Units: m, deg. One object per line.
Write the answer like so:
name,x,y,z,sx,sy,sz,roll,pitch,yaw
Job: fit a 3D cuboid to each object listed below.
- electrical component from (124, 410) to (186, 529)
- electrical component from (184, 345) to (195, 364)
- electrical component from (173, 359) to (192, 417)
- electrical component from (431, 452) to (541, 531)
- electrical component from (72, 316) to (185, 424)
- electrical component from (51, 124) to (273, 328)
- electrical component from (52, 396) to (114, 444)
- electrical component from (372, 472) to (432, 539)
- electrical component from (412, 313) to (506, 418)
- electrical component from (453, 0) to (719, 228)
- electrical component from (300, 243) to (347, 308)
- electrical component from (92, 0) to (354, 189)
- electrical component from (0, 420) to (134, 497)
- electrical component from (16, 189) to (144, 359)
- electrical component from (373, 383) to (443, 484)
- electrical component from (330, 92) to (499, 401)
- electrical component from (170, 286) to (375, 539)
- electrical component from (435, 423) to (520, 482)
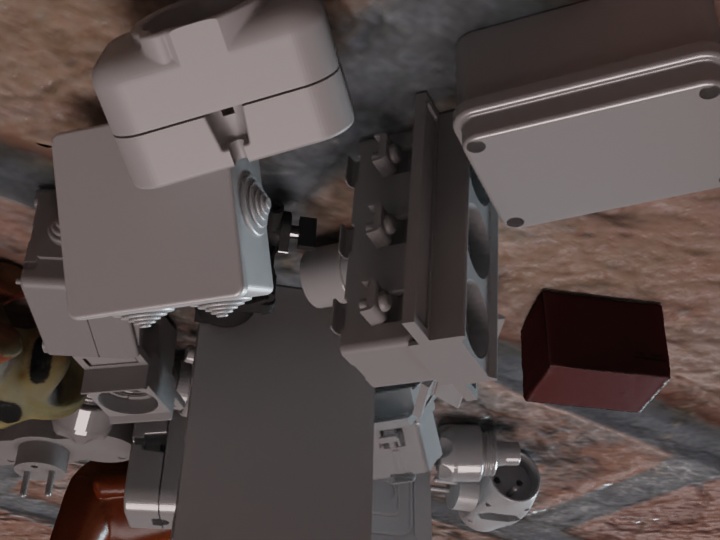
electrical component,-0.129,0.133,0.762,0.059,0.095,0.053,3,148,-2
electrical component,-0.084,0.062,0.704,0.061,0.035,0.035,16,145,-17
electrical component,-0.116,0.079,0.727,0.078,0.040,0.040,15,145,-19
electrical component,0.094,0.177,0.867,0.079,0.043,0.077,10,147,-12
electrical component,-0.141,0.057,0.672,0.042,0.063,0.081,-4,147,11
electrical component,-0.091,-0.025,0.509,0.100,0.099,0.048,-8,175,15
electrical component,-0.185,0.084,0.733,0.043,0.043,0.062,12,116,-16
electrical component,0.009,0.176,0.807,0.078,0.113,0.057,9,144,-11
electrical component,0.043,0.039,0.626,0.064,0.081,0.042,28,149,13
electrical component,0.103,-0.069,0.464,0.113,0.057,0.078,-11,145,20
electrical component,0.000,0.000,0.596,0.065,0.044,0.044,-11,146,28
electrical component,-0.056,-0.079,0.439,0.095,0.053,0.059,-15,116,4
electrical component,-0.230,0.131,0.785,0.138,0.073,0.052,-3,147,8
electrical component,-0.144,0.000,0.583,0.061,0.061,0.096,3,148,-2
electrical component,-0.009,0.115,0.745,0.121,0.063,0.079,-12,-174,20
electrical component,0.028,-0.009,0.504,0.063,0.121,0.078,-10,146,23
electrical component,-0.050,0.105,0.627,0.105,0.186,0.060,8,147,-10
electrical component,0.088,0.137,0.806,0.062,0.043,0.043,1,148,-2
